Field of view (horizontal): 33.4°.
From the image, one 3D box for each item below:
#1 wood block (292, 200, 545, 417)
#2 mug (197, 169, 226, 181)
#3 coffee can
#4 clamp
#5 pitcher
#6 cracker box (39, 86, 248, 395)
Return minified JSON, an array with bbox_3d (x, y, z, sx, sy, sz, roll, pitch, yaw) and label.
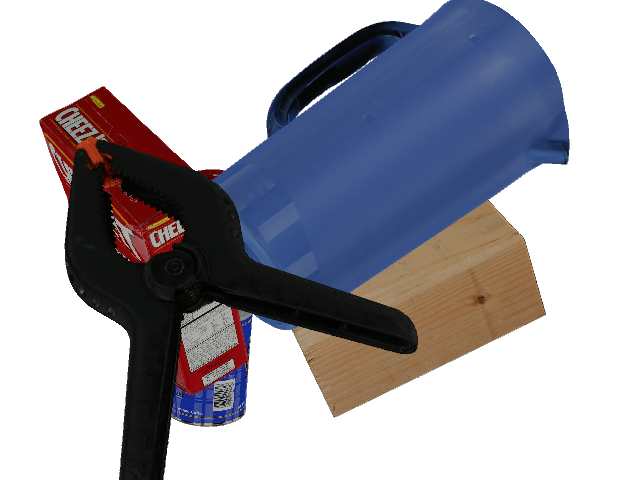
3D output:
[{"bbox_3d":[0.078,0.056,0.934,0.206,0.091,0.090,-25,32,-3],"label":"wood block"},{"bbox_3d":[-0.120,-0.017,1.080,0.117,0.081,0.093,27,50,33],"label":"mug"},{"bbox_3d":[-0.137,0.141,1.303,0.103,0.140,0.103,5,18,-2],"label":"coffee can"},{"bbox_3d":[-0.061,0.021,0.552,0.164,0.210,0.036,-25,-28,-11],"label":"clamp"},{"bbox_3d":[0.031,-0.055,0.721,0.242,0.145,0.149,-35,12,-20],"label":"pitcher"},{"bbox_3d":[-0.145,0.005,0.884,0.072,0.214,0.164,-32,52,-22],"label":"cracker box"}]
